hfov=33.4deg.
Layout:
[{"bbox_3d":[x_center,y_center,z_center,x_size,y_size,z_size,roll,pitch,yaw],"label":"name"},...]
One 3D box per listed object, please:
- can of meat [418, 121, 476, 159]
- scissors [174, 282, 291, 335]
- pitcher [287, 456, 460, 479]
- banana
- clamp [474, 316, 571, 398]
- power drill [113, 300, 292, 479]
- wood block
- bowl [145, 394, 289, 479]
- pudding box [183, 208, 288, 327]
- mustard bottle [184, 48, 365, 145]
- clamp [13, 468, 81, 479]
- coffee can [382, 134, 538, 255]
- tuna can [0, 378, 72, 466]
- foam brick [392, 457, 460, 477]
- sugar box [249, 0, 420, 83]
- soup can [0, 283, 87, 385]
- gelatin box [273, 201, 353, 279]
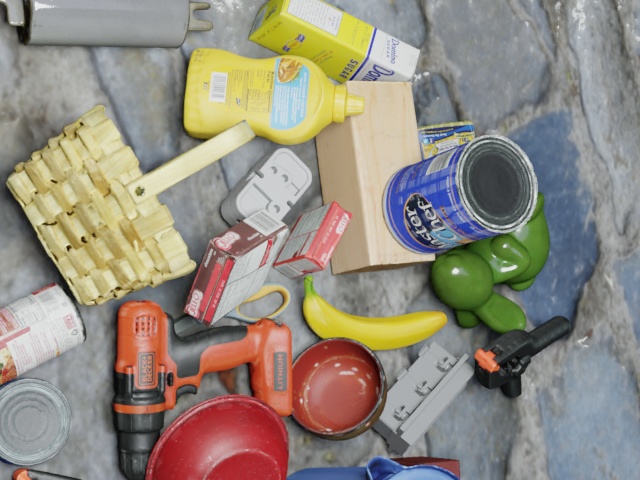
[{"bbox_3d":[0.148,-0.095,1.290,0.101,0.058,0.084,-9,83,-28],"label":"can of meat"},{"bbox_3d":[-0.125,0.060,1.149,0.201,0.016,0.096,-7,83,-28],"label":"scissors"},{"bbox_3d":[0.047,0.297,1.066,0.144,0.243,0.149,18,74,-23],"label":"pitcher"},{"bbox_3d":[0.055,0.095,1.210,0.197,0.070,0.037,15,30,-30],"label":"banana"},{"bbox_3d":[0.222,0.145,1.240,0.171,0.039,0.120,-3,123,-50],"label":"clamp"},{"bbox_3d":[-0.122,0.153,1.105,0.187,0.057,0.184,0,92,-28],"label":"power drill"},{"bbox_3d":[0.060,-0.069,1.221,0.090,0.091,0.206,-4,83,-28],"label":"wood block"},{"bbox_3d":[-0.092,0.240,1.076,0.161,0.055,0.162,-10,113,-26],"label":"bowl"},{"bbox_3d":[-0.085,0.027,1.089,0.039,0.090,0.113,33,30,15],"label":"pudding box"},{"bbox_3d":[-0.047,-0.153,1.155,0.191,0.058,0.096,5,78,3],"label":"mustard bottle"},{"bbox_3d":[-0.232,0.311,1.040,0.210,0.036,0.164,46,67,-14],"label":"clamp"},{"bbox_3d":[0.146,-0.045,1.129,0.102,0.141,0.103,6,78,-28],"label":"coffee can"},{"bbox_3d":[-0.286,0.177,1.037,0.086,0.034,0.086,5,79,-26],"label":"tuna can"},{"bbox_3d":[0.115,0.273,1.199,0.051,0.078,0.053,1,83,-28],"label":"foam brick"},{"bbox_3d":[0.017,-0.223,1.224,0.176,0.093,0.048,24,72,-21],"label":"sugar box"},{"bbox_3d":[-0.286,0.091,1.031,0.102,0.069,0.068,-27,94,-28],"label":"soup can"},{"bbox_3d":[-0.008,0.001,1.176,0.030,0.089,0.073,35,67,-18],"label":"gelatin box"}]
